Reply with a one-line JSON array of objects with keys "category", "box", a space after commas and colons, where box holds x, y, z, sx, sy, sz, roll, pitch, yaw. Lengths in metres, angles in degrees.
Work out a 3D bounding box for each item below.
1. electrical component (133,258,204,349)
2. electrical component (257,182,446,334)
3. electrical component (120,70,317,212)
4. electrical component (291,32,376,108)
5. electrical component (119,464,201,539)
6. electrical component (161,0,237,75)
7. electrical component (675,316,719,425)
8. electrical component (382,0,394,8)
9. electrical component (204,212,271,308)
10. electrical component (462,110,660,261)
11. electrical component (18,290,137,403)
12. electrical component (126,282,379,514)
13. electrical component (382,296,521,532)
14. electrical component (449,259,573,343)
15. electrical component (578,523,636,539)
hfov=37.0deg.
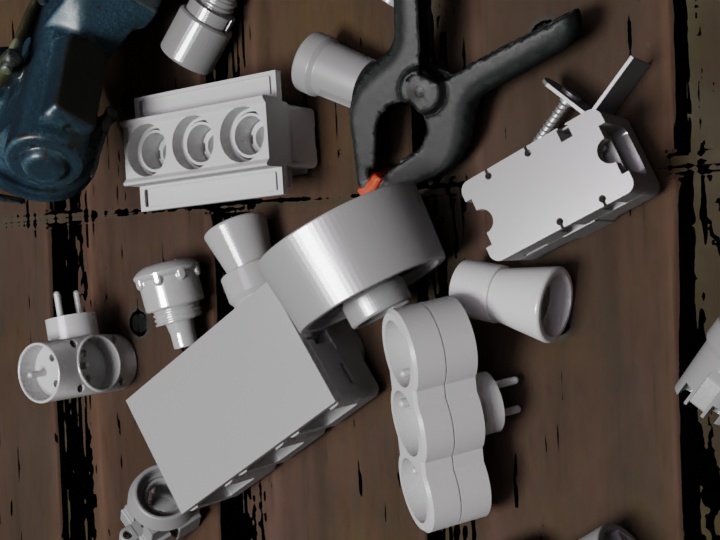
[{"category": "electrical component", "box": [-0.131, 0.024, 0.762, 0.048, 0.048, 0.062, -15, 91, 32]}, {"category": "electrical component", "box": [0.000, 0.000, 0.645, 0.108, 0.108, 0.060, -32, 81, 29]}, {"category": "electrical component", "box": [-0.094, -0.084, 0.723, 0.121, 0.063, 0.078, -4, 89, 32]}, {"category": "electrical component", "box": [-0.014, -0.125, 0.687, 0.046, 0.040, 0.040, 27, 105, 23]}, {"category": "electrical component", "box": [-0.139, 0.167, 0.757, 0.048, 0.066, 0.055, 49, 148, 21]}, {"category": "electrical component", "box": [-0.106, -0.172, 0.741, 0.040, 0.040, 0.078, 43, 112, 24]}, {"category": "electrical component", "box": [0.193, 0.053, 0.563, 0.040, 0.040, 0.046, 41, 117, 24]}, {"category": "electrical component", "box": [0.033, -0.189, 0.653, 0.043, 0.043, 0.062, 41, 113, 24]}, {"category": "electrical component", "box": [-0.075, -0.005, 0.725, 0.045, 0.045, 0.055, -29, 77, 29]}, {"category": "electrical component", "box": [0.113, -0.045, 0.599, 0.089, 0.056, 0.050, -30, 76, 29]}, {"category": "electrical component", "box": [-0.210, 0.054, 0.792, 0.044, 0.077, 0.079, -14, 84, 32]}, {"category": "electrical component", "box": [-0.071, 0.083, 0.715, 0.150, 0.062, 0.089, -39, 72, 27]}, {"category": "electrical component", "box": [0.061, 0.081, 0.633, 0.052, 0.074, 0.138, -145, 45, -67]}, {"category": "electrical component", "box": [0.085, 0.015, 0.628, 0.065, 0.044, 0.044, 11, 97, 36]}, {"category": "electrical component", "box": [0.131, 0.176, 0.597, 0.047, 0.055, 0.055, -38, 72, 31]}]
